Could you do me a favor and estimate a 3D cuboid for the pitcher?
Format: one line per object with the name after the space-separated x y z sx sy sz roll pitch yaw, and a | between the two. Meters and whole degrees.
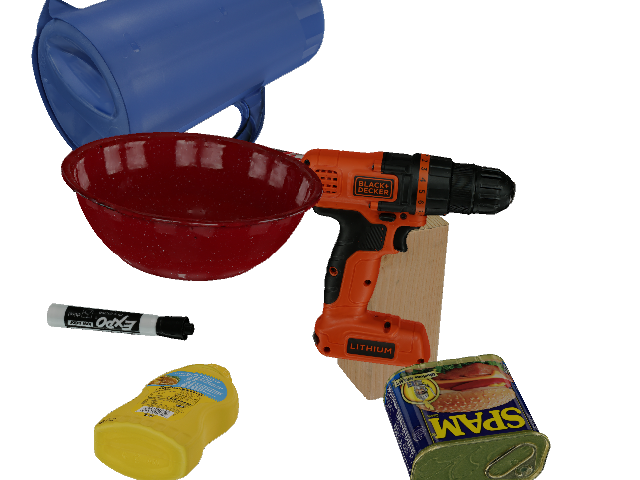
-0.109 -0.155 0.921 0.242 0.149 0.145 -31 48 -34 | pitcher

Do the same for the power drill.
0.068 0.014 0.933 0.184 0.188 0.057 7 17 7 | power drill

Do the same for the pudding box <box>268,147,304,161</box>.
-0.049 -0.072 1.307 0.090 0.039 0.113 12 33 22 | pudding box

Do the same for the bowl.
-0.081 -0.018 0.671 0.162 0.055 0.162 6 22 -3 | bowl

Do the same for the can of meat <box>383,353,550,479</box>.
0.103 0.133 0.779 0.102 0.057 0.084 -6 40 -12 | can of meat

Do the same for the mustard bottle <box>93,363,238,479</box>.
-0.133 0.165 1.037 0.096 0.058 0.191 7 18 17 | mustard bottle

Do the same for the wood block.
0.079 0.065 1.212 0.090 0.206 0.090 -10 28 -22 | wood block

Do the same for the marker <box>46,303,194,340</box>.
-0.160 0.065 0.855 0.121 0.020 0.020 5 1 12 | marker
